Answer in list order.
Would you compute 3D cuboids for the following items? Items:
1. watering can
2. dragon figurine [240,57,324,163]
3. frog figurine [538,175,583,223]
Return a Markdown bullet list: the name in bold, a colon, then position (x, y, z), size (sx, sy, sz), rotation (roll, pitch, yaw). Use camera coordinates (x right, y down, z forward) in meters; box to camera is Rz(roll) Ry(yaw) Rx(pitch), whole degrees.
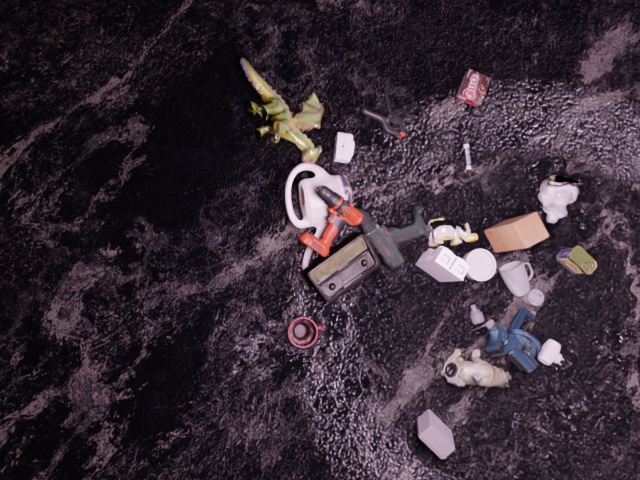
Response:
- **watering can**: position (0.005, -0.084, 1.676), size (0.225, 0.104, 0.345), rotation (-11, 98, -13)
- **dragon figurine**: position (-0.105, -0.435, 1.726), size (0.244, 0.121, 0.412), rotation (-15, 86, -27)
- **frog figurine**: position (0.837, -0.143, 1.816), size (0.138, 0.125, 0.156), rotation (-8, 120, -18)
